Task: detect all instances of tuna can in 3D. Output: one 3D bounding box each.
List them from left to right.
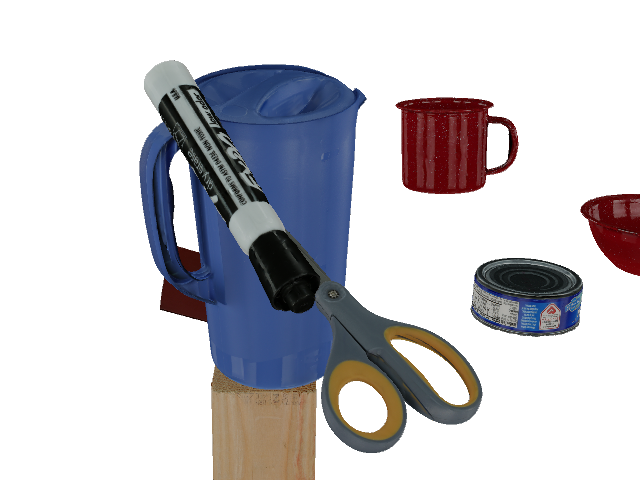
[{"bbox_3d":[0.163,0.043,0.843,0.086,0.034,0.086,2,20,-1],"label":"tuna can"}]

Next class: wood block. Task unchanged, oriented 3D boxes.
[{"bbox_3d":[-0.050,0.206,0.952,0.090,0.206,0.091,0,20,-2],"label":"wood block"}]

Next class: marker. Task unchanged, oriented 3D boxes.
[{"bbox_3d":[-0.033,-0.021,0.386,0.020,0.121,0.020,-22,-34,-16],"label":"marker"}]

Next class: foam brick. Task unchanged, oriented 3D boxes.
[{"bbox_3d":[-0.123,0.049,1.119,0.078,0.051,0.053,15,31,3],"label":"foam brick"}]

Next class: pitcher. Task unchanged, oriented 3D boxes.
[{"bbox_3d":[-0.046,-0.006,0.834,0.149,0.243,0.145,5,27,9],"label":"pitcher"}]

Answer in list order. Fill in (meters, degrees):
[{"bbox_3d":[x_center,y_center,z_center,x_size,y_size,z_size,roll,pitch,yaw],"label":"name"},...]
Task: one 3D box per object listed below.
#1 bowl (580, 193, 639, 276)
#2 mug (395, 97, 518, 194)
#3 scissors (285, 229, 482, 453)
[{"bbox_3d":[0.337,-0.001,1.052,0.162,0.055,0.162,0,17,0],"label":"bowl"},{"bbox_3d":[0.131,-0.091,1.027,0.117,0.081,0.093,2,15,11],"label":"mug"},{"bbox_3d":[0.000,0.049,0.616,0.202,0.016,0.096,34,53,25],"label":"scissors"}]
